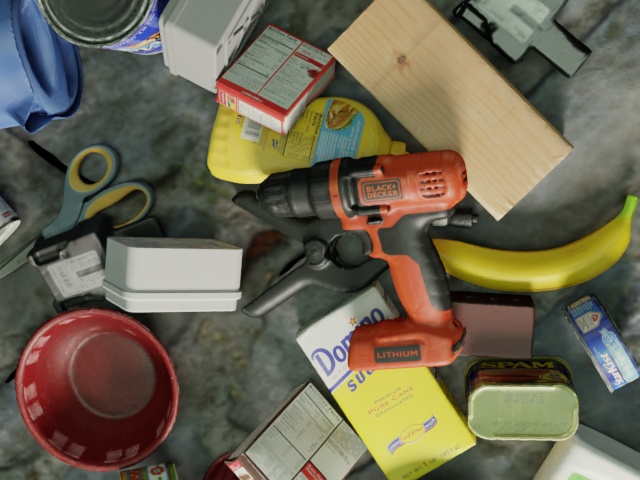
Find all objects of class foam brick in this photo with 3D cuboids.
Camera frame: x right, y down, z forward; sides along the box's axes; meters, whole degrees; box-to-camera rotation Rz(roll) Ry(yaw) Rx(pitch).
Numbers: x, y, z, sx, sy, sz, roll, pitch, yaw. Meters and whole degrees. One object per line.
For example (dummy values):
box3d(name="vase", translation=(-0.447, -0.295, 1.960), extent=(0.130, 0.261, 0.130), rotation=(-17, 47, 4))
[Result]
box3d(name="foam brick", translation=(0.156, 0.078, 0.979), extent=(0.078, 0.053, 0.051), rotation=(3, 97, 7))

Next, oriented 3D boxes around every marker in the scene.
box3d(name="marker", translation=(0.086, -0.023, 0.990), extent=(0.121, 0.020, 0.020), rotation=(3, 99, 7))

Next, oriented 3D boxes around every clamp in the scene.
box3d(name="clamp", translation=(-0.006, 0.001, 0.987), extent=(0.172, 0.039, 0.120), rotation=(-12, 98, 18))

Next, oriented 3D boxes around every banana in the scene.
box3d(name="banana", translation=(0.198, 0.014, 0.975), extent=(0.198, 0.037, 0.069), rotation=(-13, 78, 8))

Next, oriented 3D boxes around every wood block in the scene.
box3d(name="wood block", translation=(0.115, -0.125, 0.935), extent=(0.206, 0.090, 0.091), rotation=(45, 102, -1))

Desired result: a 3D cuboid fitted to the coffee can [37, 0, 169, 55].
box3d(name="coffee can", translation=(-0.173, -0.216, 0.930), extent=(0.103, 0.140, 0.103), rotation=(1, 98, 8))

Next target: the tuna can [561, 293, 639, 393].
box3d(name="tuna can", translation=(0.252, 0.091, 0.952), extent=(0.034, 0.086, 0.086), rotation=(-31, 94, 9))

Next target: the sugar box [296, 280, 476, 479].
box3d(name="sugar box", translation=(0.062, 0.136, 1.004), extent=(0.093, 0.048, 0.176), rotation=(-34, 95, 10))

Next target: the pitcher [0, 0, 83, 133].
box3d(name="pitcher", translation=(-0.351, -0.162, 0.979), extent=(0.243, 0.149, 0.145), rotation=(-10, 113, 12))

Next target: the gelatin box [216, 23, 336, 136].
box3d(name="gelatin box", translation=(-0.038, -0.143, 0.945), extent=(0.073, 0.030, 0.089), rotation=(28, 59, 15))

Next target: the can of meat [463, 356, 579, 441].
box3d(name="can of meat", translation=(0.182, 0.145, 0.971), extent=(0.102, 0.084, 0.057), rotation=(-1, 99, 8))

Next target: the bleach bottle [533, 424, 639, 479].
box3d(name="bleach bottle", translation=(0.217, 0.301, 1.003), extent=(0.102, 0.068, 0.251), rotation=(27, 104, 3))

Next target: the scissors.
box3d(name="scissors", translation=(-0.259, -0.027, 1.035), extent=(0.202, 0.016, 0.096), rotation=(-18, 99, 9))

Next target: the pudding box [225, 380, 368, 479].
box3d(name="pudding box", translation=(-0.019, 0.200, 0.995), extent=(0.090, 0.113, 0.039), rotation=(48, 138, -1))

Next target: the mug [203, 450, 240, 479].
box3d(name="mug", translation=(-0.070, 0.267, 1.024), extent=(0.093, 0.081, 0.117), rotation=(-38, 93, 11))

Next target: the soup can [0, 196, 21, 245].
box3d(name="soup can", translation=(-0.346, -0.034, 1.020), extent=(0.068, 0.068, 0.102), rotation=(-43, 92, 11))

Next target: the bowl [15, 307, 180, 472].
box3d(name="bowl", translation=(-0.209, 0.139, 1.035), extent=(0.162, 0.055, 0.162), rotation=(1, 99, 7))

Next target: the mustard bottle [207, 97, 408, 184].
box3d(name="mustard bottle", translation=(0.001, -0.085, 0.969), extent=(0.191, 0.058, 0.096), rotation=(13, 77, 5))

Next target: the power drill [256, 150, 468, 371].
box3d(name="power drill", translation=(0.045, 0.018, 0.921), extent=(0.185, 0.057, 0.187), rotation=(-5, 108, 21))
